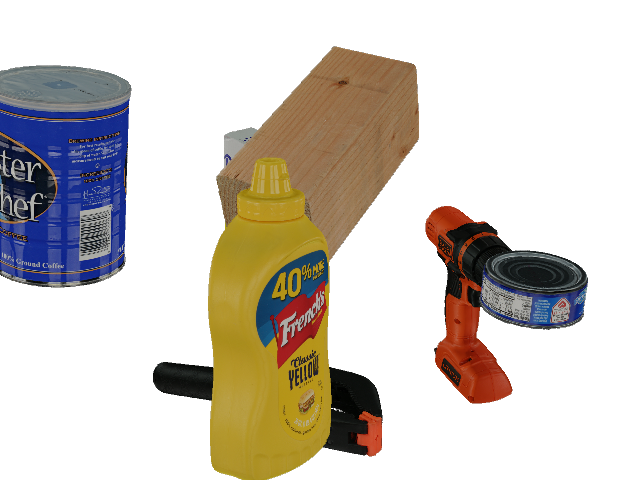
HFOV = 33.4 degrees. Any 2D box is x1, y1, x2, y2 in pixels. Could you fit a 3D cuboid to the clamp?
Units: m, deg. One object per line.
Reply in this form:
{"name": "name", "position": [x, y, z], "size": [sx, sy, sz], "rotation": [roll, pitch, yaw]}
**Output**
{"name": "clamp", "position": [-0.013, 0.117, 0.862], "size": [0.164, 0.036, 0.210], "rotation": [-17, 23, -39]}

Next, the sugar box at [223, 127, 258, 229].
{"name": "sugar box", "position": [-0.066, -0.025, 1.154], "size": [0.048, 0.176, 0.093], "rotation": [-18, 29, -32]}

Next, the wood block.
{"name": "wood block", "position": [0.004, -0.075, 0.951], "size": [0.091, 0.090, 0.205], "rotation": [17, 48, 24]}

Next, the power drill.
{"name": "power drill", "position": [0.166, 0.073, 1.122], "size": [0.057, 0.188, 0.184], "rotation": [-9, 25, -14]}

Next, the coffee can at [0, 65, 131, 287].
{"name": "coffee can", "position": [-0.195, -0.050, 0.795], "size": [0.103, 0.140, 0.103], "rotation": [5, 22, -2]}

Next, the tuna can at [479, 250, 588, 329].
{"name": "tuna can", "position": [0.175, 0.039, 0.877], "size": [0.086, 0.034, 0.086], "rotation": [2, 22, -1]}

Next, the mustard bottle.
{"name": "mustard bottle", "position": [-0.030, 0.044, 0.659], "size": [0.058, 0.192, 0.096], "rotation": [10, 18, 33]}
